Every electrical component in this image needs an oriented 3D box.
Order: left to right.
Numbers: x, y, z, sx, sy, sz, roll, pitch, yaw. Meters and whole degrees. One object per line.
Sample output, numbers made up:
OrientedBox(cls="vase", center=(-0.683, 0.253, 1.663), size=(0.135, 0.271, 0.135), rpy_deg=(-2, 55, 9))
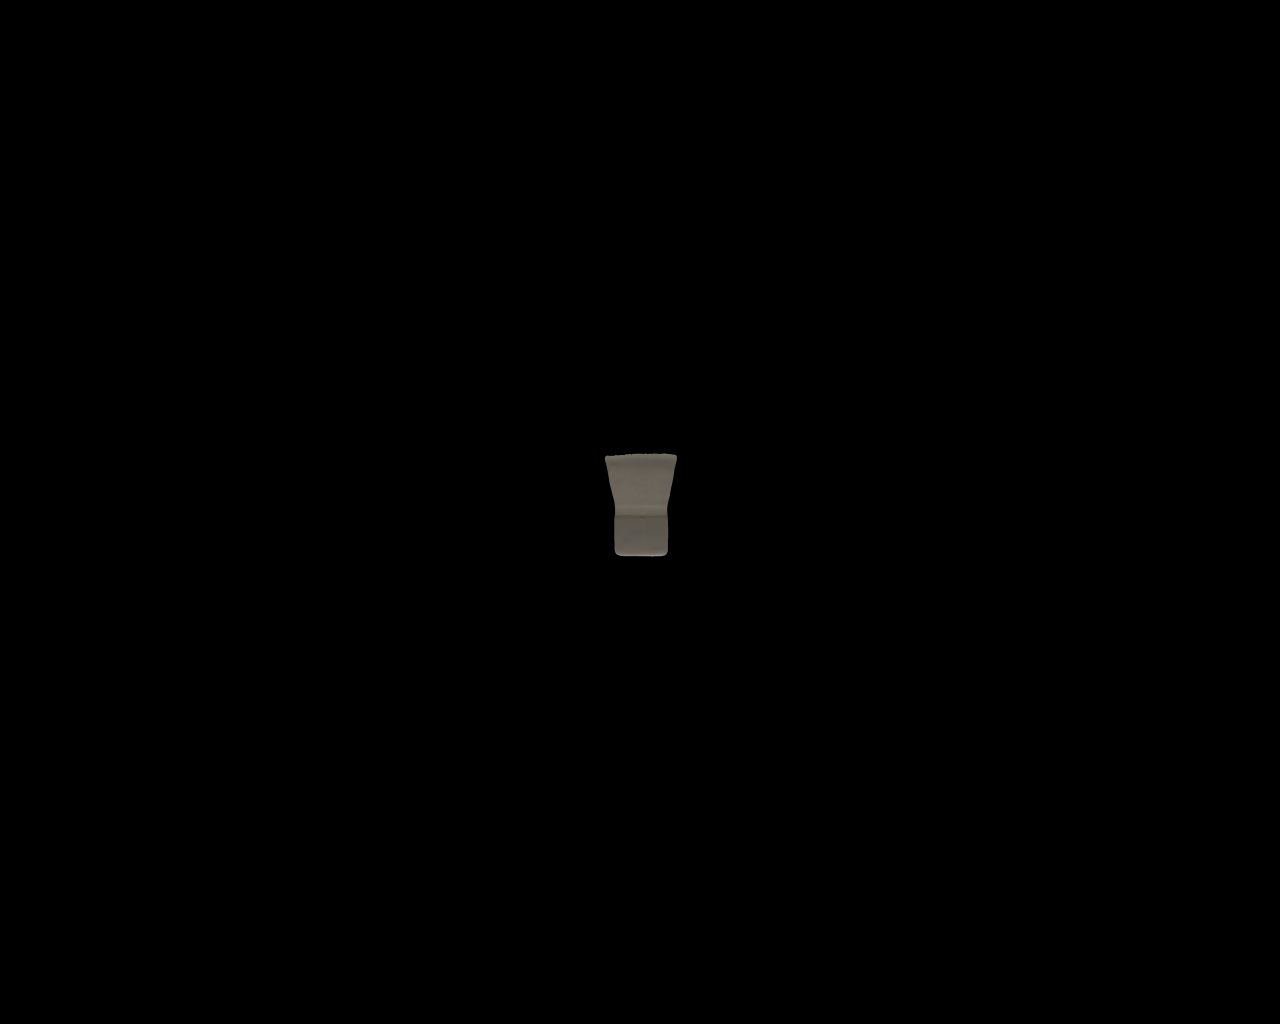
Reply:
OrientedBox(cls="electrical component", center=(0.001, -0.003, 0.650), size=(0.044, 0.065, 0.044), rpy_deg=(0, 0, 0))
